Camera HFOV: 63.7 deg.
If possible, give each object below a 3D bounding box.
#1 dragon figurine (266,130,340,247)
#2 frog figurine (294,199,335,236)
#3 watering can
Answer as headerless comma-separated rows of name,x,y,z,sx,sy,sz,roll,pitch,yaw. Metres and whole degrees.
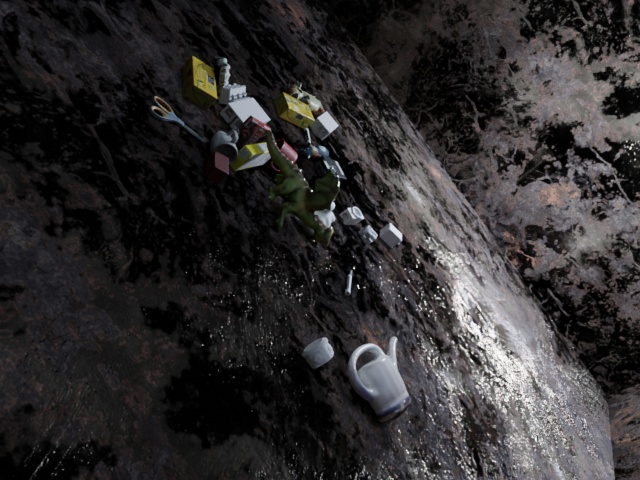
dragon figurine,-0.045,-0.173,1.657,0.242,0.409,0.123,-9,4,23
frog figurine,0.005,-0.089,1.767,0.157,0.125,0.136,-36,-32,29
watering can,0.201,0.410,1.552,0.102,0.227,0.349,-36,-16,29
